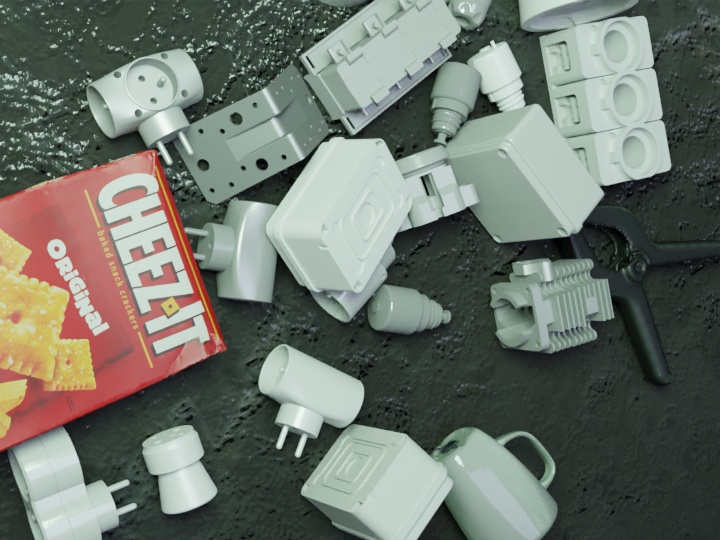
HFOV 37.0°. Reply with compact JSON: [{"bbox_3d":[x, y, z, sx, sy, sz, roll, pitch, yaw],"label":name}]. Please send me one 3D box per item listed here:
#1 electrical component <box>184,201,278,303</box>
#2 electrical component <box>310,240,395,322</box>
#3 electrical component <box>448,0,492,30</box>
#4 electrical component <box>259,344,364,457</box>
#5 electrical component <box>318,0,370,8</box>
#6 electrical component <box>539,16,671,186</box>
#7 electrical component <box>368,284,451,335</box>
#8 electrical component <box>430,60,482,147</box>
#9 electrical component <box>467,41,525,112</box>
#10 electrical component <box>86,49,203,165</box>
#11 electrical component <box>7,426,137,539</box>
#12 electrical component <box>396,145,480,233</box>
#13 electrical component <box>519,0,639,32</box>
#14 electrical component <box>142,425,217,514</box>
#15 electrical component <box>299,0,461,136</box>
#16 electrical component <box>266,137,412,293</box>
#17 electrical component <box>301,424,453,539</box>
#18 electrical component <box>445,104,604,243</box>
[{"bbox_3d":[-0.103,-0.016,0.849,0.079,0.044,0.077,9,85,-28],"label":"electrical component"},{"bbox_3d":[0.000,0.000,0.906,0.043,0.043,0.081,49,68,-20],"label":"electrical component"},{"bbox_3d":[0.104,-0.249,0.971,0.035,0.035,0.061,32,72,-25],"label":"electrical component"},{"bbox_3d":[-0.045,0.112,0.877,0.077,0.043,0.079,29,71,-28],"label":"electrical component"},{"bbox_3d":[-0.004,-0.279,0.896,0.108,0.060,0.108,0,90,-29],"label":"electrical component"},{"bbox_3d":[0.238,-0.159,1.028,0.089,0.062,0.150,-14,96,-28],"label":"electrical component"},{"bbox_3d":[0.043,0.036,0.931,0.078,0.040,0.040,9,85,-29],"label":"electrical component"},{"bbox_3d":[0.081,-0.147,0.954,0.040,0.040,0.078,21,80,-27],"label":"electrical component"},{"bbox_3d":[0.129,-0.170,0.980,0.040,0.040,0.078,-36,106,-24],"label":"electrical component"},{"bbox_3d":[-0.155,-0.119,0.818,0.077,0.044,0.079,-29,92,-26],"label":"electrical component"},{"bbox_3d":[-0.201,0.178,0.789,0.074,0.052,0.138,-19,99,-28],"label":"electrical component"},{"bbox_3d":[0.056,-0.072,0.928,0.078,0.058,0.057,-21,96,-4],"label":"electrical component"},{"bbox_3d":[0.195,-0.263,0.983,0.108,0.108,0.060,-10,88,-28],"label":"electrical component"},{"bbox_3d":[-0.139,0.153,0.827,0.045,0.045,0.055,-21,99,-27],"label":"electrical component"},{"bbox_3d":[0.021,-0.182,0.905,0.121,0.063,0.078,-41,108,-20],"label":"electrical component"},{"bbox_3d":[-0.016,-0.045,0.864,0.113,0.057,0.078,-59,136,-32],"label":"electrical component"},{"bbox_3d":[0.013,0.176,0.872,0.057,0.113,0.078,44,70,-18],"label":"electrical component"},{"bbox_3d":[0.139,-0.082,0.946,0.108,0.109,0.056,49,66,-19],"label":"electrical component"}]
